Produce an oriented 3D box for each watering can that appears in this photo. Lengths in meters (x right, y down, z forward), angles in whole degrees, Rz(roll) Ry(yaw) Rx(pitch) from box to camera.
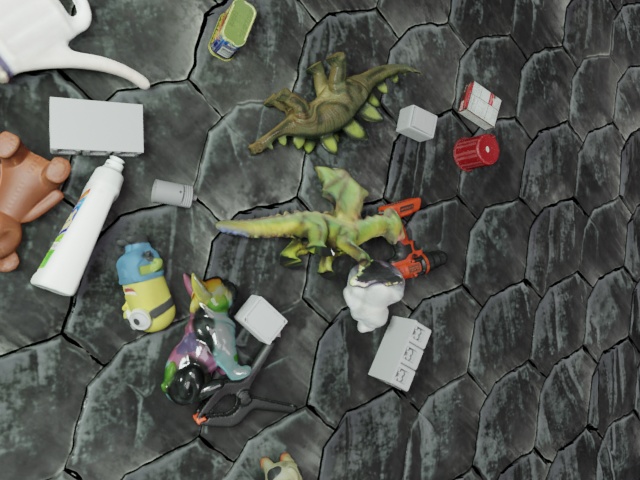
[{"bbox_3d":[-0.476,-0.346,0.868,0.227,0.344,0.103,-48,17,-21],"label":"watering can"}]

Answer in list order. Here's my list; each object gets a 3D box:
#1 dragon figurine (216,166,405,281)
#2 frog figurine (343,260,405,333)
[{"bbox_3d":[0.003,-0.057,1.123,0.409,0.248,0.120,20,-32,-10],"label":"dragon figurine"},{"bbox_3d":[0.124,0.128,1.173,0.138,0.155,0.125,-13,40,-12],"label":"frog figurine"}]
